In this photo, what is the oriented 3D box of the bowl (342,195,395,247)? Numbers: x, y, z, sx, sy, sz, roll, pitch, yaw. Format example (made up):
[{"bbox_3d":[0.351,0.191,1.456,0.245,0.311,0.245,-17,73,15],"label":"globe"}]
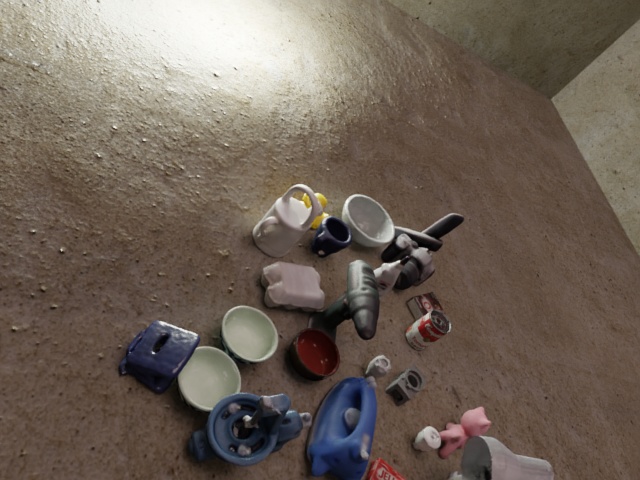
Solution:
[{"bbox_3d":[0.121,-0.040,1.583,0.168,0.074,0.167,24,43,-24],"label":"bowl"}]

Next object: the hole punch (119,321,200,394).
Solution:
[{"bbox_3d":[-0.281,0.198,1.005,0.101,0.091,0.109,37,39,-9],"label":"hole punch"}]

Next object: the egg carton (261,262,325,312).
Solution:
[{"bbox_3d":[-0.060,0.108,1.296,0.151,0.069,0.107,11,49,-34],"label":"egg carton"}]

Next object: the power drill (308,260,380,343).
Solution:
[{"bbox_3d":[0.057,0.161,1.240,0.076,0.208,0.229,28,41,-19],"label":"power drill"}]

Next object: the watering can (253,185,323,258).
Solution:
[{"bbox_3d":[-0.065,-0.056,1.339,0.101,0.193,0.173,42,39,-2],"label":"watering can"}]

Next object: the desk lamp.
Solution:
[{"bbox_3d":[0.361,0.502,1.196,0.204,0.213,0.118,23,43,-24],"label":"desk lamp"}]

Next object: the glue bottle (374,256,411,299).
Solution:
[{"bbox_3d":[0.167,0.089,1.429,0.078,0.173,0.037,20,44,-27],"label":"glue bottle"}]

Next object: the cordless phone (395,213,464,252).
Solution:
[{"bbox_3d":[0.313,-0.033,1.656,0.148,0.184,0.094,12,49,-34],"label":"cordless phone"}]

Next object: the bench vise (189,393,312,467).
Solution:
[{"bbox_3d":[-0.095,0.299,0.974,0.208,0.219,0.121,-15,66,-47],"label":"bench vise"}]

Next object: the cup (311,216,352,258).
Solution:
[{"bbox_3d":[0.013,0.005,1.432,0.118,0.094,0.091,-23,72,-49],"label":"cup"}]

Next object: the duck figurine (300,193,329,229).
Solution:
[{"bbox_3d":[-0.014,-0.083,1.495,0.105,0.086,0.077,29,41,-18],"label":"duck figurine"}]

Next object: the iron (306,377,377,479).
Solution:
[{"bbox_3d":[0.068,0.351,1.132,0.119,0.141,0.258,33,40,-14],"label":"iron"}]

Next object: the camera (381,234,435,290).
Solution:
[{"bbox_3d":[0.238,0.065,1.571,0.143,0.100,0.137,48,39,5],"label":"camera"}]

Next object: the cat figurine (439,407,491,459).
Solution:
[{"bbox_3d":[0.334,0.434,1.309,0.128,0.117,0.067,-11,63,-46],"label":"cat figurine"}]
